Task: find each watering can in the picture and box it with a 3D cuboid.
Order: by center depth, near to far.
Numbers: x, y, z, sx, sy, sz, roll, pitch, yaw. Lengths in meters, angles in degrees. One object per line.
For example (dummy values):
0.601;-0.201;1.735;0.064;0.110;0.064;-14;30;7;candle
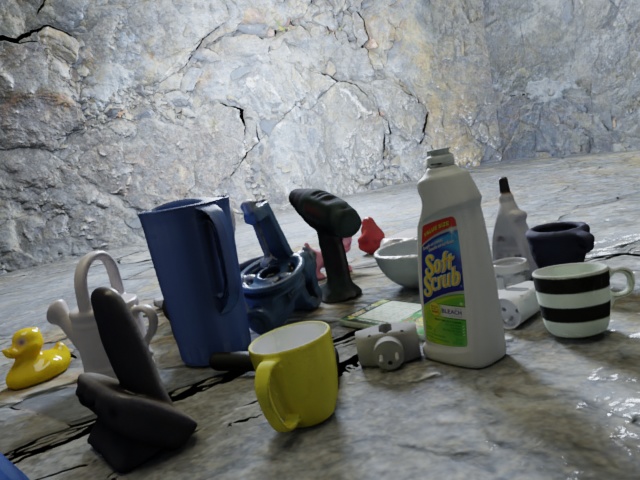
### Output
-0.323;0.113;0.847;0.173;0.194;0.101;-12;9;-3;watering can

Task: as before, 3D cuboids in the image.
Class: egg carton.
0.196;0.018;1.205;0.107;0.069;0.151;-3;12;42;egg carton

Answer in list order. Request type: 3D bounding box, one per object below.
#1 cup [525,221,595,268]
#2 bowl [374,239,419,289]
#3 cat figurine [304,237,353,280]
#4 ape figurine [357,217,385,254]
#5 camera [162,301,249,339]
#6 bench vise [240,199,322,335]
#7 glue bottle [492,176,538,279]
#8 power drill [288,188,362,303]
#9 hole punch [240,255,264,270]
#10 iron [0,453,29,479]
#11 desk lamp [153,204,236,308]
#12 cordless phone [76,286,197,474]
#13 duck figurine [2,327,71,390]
0.370;0.026;0.860;0.092;0.095;0.117;-14;9;-16;cup
0.184;0.045;1.036;0.167;0.075;0.167;-11;9;2;bowl
0.023;0.017;1.270;0.128;0.118;0.067;-15;10;-20;cat figurine
0.127;-0.013;1.416;0.078;0.092;0.076;-14;9;-15;ape figurine
-0.220;0.111;1.037;0.143;0.101;0.136;-17;11;-35;camera
-0.080;0.030;0.983;0.121;0.220;0.207;-9;9;11;bench vise
0.321;-0.022;0.965;0.037;0.173;0.078;-17;11;-33;glue bottle
0.010;0.004;1.076;0.076;0.208;0.229;-15;10;-25;power drill
-0.138;0.077;1.181;0.109;0.091;0.100;-16;10;-27;hole punch
-0.306;0.196;0.479;0.119;0.141;0.257;-17;11;-32;iron
-0.279;0.027;1.270;0.204;0.213;0.117;-17;11;-34;desk lamp
-0.212;0.133;0.614;0.094;0.185;0.147;-19;12;-41;cordless phone
-0.464;0.183;0.931;0.077;0.086;0.105;-4;11;37;duck figurine
